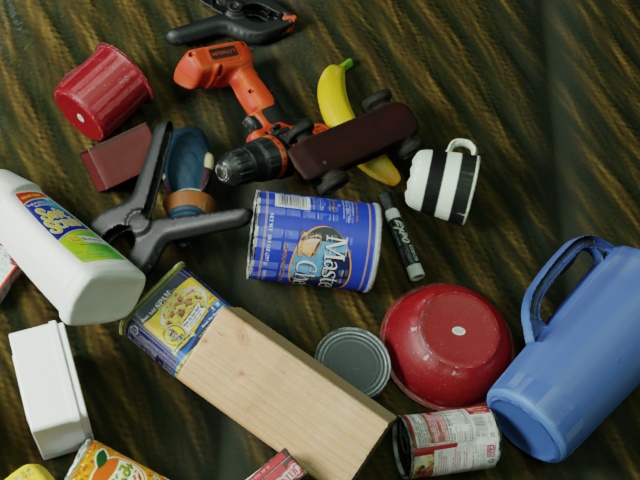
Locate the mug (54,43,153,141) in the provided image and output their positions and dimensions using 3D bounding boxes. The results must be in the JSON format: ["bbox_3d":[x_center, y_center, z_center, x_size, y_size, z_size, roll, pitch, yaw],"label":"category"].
[{"bbox_3d":[-0.268,-0.176,1.270,0.117,0.093,0.081,27,64,33],"label":"mug"}]

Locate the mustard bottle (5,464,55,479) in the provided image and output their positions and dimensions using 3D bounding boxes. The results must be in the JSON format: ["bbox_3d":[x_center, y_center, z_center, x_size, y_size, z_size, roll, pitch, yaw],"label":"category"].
[{"bbox_3d":[-0.249,0.314,1.022,0.096,0.058,0.192,-43,76,-6],"label":"mustard bottle"}]

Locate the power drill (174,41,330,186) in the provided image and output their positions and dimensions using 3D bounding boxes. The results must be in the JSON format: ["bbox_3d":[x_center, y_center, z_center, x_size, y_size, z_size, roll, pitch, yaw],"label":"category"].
[{"bbox_3d":[-0.092,-0.148,1.271,0.184,0.057,0.188,-20,66,-46],"label":"power drill"}]

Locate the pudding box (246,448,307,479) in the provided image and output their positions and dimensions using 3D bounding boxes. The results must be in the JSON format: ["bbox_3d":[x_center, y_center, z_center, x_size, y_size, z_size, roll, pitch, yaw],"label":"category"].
[{"bbox_3d":[-0.066,0.256,1.055,0.090,0.114,0.039,-36,82,-24],"label":"pudding box"}]

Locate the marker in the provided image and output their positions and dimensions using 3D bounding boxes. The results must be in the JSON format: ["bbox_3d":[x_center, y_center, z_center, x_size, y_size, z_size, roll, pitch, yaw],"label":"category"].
[{"bbox_3d":[0.096,-0.007,1.276,0.020,0.020,0.121,-13,65,-16],"label":"marker"}]

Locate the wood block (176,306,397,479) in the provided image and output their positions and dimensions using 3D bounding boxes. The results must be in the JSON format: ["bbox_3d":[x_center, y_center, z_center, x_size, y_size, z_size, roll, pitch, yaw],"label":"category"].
[{"bbox_3d":[-0.033,0.163,1.105,0.206,0.090,0.090,34,92,10],"label":"wood block"}]

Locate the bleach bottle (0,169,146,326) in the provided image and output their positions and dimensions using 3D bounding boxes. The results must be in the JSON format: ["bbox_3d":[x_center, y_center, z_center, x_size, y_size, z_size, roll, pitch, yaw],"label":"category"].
[{"bbox_3d":[-0.301,-0.007,1.137,0.251,0.068,0.102,37,20,27],"label":"bleach bottle"}]

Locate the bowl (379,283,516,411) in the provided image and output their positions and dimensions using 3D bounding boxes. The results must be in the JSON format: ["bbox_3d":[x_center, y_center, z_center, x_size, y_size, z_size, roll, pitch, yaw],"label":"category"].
[{"bbox_3d":[0.151,0.111,1.203,0.162,0.055,0.162,4,62,-7],"label":"bowl"}]

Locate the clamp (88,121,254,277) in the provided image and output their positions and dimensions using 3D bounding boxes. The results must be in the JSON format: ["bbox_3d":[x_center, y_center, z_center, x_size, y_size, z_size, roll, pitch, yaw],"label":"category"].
[{"bbox_3d":[-0.197,-0.026,1.186,0.210,0.036,0.165,-36,66,1],"label":"clamp"}]

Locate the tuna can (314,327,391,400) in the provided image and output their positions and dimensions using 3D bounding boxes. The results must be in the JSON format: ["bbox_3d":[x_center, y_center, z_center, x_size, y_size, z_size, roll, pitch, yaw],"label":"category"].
[{"bbox_3d":[0.033,0.142,1.178,0.086,0.034,0.086,4,62,-8],"label":"tuna can"}]

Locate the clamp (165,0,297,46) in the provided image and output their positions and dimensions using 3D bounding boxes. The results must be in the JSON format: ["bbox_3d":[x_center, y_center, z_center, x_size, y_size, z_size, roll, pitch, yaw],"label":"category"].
[{"bbox_3d":[-0.119,-0.283,1.373,0.171,0.039,0.120,13,63,-3],"label":"clamp"}]

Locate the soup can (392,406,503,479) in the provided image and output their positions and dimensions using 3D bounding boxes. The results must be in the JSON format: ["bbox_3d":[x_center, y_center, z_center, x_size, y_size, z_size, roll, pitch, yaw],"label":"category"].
[{"bbox_3d":[0.135,0.215,1.138,0.102,0.068,0.068,-5,63,-13],"label":"soup can"}]

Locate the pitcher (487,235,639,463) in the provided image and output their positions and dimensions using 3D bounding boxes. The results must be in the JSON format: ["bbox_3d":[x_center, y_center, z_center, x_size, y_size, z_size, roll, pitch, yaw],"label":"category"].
[{"bbox_3d":[0.291,0.120,1.182,0.149,0.145,0.242,30,61,37],"label":"pitcher"}]

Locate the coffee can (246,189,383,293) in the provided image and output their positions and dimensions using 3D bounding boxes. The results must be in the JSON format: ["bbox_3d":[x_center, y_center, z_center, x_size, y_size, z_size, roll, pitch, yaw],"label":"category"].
[{"bbox_3d":[-0.008,0.001,1.206,0.140,0.103,0.103,6,62,-6],"label":"coffee can"}]

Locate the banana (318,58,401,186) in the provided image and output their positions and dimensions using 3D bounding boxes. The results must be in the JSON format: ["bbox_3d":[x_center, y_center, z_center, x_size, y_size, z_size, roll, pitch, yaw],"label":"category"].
[{"bbox_3d":[0.040,-0.150,1.331,0.069,0.037,0.198,-12,65,-15],"label":"banana"}]

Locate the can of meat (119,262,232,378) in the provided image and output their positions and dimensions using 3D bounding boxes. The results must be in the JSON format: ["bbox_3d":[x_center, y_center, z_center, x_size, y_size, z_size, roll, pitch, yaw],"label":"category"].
[{"bbox_3d":[-0.153,0.088,1.162,0.084,0.057,0.102,39,63,9],"label":"can of meat"}]

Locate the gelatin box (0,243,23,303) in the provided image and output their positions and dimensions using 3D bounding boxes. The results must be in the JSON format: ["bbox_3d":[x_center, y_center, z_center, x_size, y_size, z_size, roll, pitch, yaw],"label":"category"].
[{"bbox_3d":[-0.367,0.026,1.173,0.073,0.030,0.089,26,59,5],"label":"gelatin box"}]

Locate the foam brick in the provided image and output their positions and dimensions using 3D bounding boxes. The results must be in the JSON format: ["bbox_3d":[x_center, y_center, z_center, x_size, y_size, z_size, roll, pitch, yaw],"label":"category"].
[{"bbox_3d":[-0.230,-0.096,1.239,0.078,0.053,0.051,-29,100,-21],"label":"foam brick"}]
